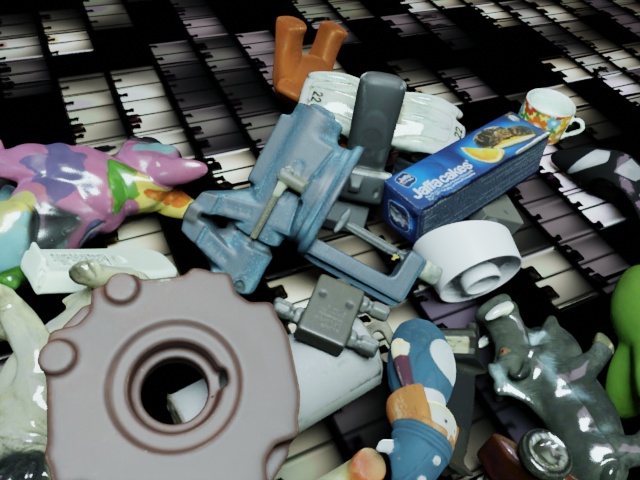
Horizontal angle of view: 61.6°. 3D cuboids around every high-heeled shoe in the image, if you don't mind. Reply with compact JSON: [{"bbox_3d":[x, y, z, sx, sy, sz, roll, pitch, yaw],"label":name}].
[{"bbox_3d":[0.377,-0.022,0.671,0.249,0.086,0.145,31,81,40],"label":"high-heeled shoe"}]

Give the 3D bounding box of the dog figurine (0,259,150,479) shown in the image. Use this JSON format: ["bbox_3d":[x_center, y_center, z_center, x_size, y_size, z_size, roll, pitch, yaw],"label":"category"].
[{"bbox_3d":[-0.182,0.127,0.427,0.172,0.121,0.190,-16,67,-17],"label":"dog figurine"}]

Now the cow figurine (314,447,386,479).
[{"bbox_3d":[-0.045,0.218,0.351,0.195,0.127,0.085,-10,56,-37],"label":"cow figurine"}]

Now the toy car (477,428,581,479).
[{"bbox_3d":[0.210,0.219,0.398,0.053,0.089,0.202,-32,59,-31],"label":"toy car"}]

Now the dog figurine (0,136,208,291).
[{"bbox_3d":[-0.225,-0.034,0.546,0.219,0.108,0.192,-1,48,-13],"label":"dog figurine"}]

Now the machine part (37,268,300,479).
[{"bbox_3d":[-0.098,0.103,0.366,0.179,0.056,0.179,7,62,-14],"label":"machine part"}]

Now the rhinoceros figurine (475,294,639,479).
[{"bbox_3d":[0.213,0.133,0.491,0.112,0.073,0.190,-16,54,-10],"label":"rhinoceros figurine"}]

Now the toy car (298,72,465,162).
[{"bbox_3d":[0.074,-0.144,0.635,0.202,0.056,0.073,13,76,-2],"label":"toy car"}]

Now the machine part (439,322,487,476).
[{"bbox_3d":[0.107,0.136,0.478,0.084,0.039,0.139,-2,50,15],"label":"machine part"}]

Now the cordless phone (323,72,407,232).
[{"bbox_3d":[0.014,-0.104,0.588,0.147,0.184,0.089,12,48,1],"label":"cordless phone"}]

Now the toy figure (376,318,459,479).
[{"bbox_3d":[0.076,0.122,0.413,0.064,0.057,0.154,24,30,-6],"label":"toy figure"}]

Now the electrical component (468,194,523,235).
[{"bbox_3d":[0.195,-0.032,0.650,0.078,0.045,0.102,6,46,-31],"label":"electrical component"}]

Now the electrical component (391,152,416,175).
[{"bbox_3d":[0.130,-0.081,0.678,0.075,0.047,0.119,24,50,13],"label":"electrical component"}]

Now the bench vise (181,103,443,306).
[{"bbox_3d":[-0.002,-0.001,0.518,0.241,0.129,0.223,29,83,-2],"label":"bench vise"}]

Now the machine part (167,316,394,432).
[{"bbox_3d":[-0.034,0.125,0.450,0.243,0.079,0.079,-24,56,-25],"label":"machine part"}]

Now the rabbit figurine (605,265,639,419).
[{"bbox_3d":[0.336,0.107,0.502,0.170,0.121,0.159,44,77,10],"label":"rabbit figurine"}]

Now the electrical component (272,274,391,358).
[{"bbox_3d":[0.009,0.059,0.446,0.094,0.021,0.063,22,52,3],"label":"electrical component"}]

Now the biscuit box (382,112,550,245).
[{"bbox_3d":[0.164,-0.071,0.604,0.203,0.062,0.059,-30,53,-22],"label":"biscuit box"}]

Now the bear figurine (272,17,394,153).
[{"bbox_3d":[0.023,-0.199,0.715,0.120,0.131,0.196,-13,43,-41],"label":"bear figurine"}]
